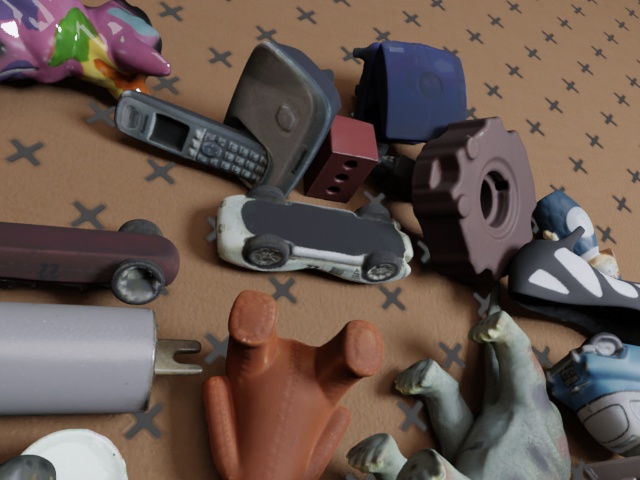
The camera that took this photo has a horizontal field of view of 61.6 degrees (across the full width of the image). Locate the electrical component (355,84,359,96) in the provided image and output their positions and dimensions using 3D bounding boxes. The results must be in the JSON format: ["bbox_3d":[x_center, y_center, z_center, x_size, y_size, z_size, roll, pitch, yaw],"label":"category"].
[{"bbox_3d":[0.093,-0.192,0.673,0.094,0.063,0.021,4,61,-22],"label":"electrical component"}]

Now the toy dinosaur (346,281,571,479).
[{"bbox_3d":[0.140,0.193,0.435,0.405,0.131,0.192,-37,96,-43],"label":"toy dinosaur"}]

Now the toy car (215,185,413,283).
[{"bbox_3d":[-0.001,-0.002,0.522,0.202,0.056,0.073,9,52,-21],"label":"toy car"}]

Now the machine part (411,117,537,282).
[{"bbox_3d":[0.172,-0.043,0.575,0.179,0.056,0.179,0,90,-44],"label":"machine part"}]

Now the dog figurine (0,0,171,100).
[{"bbox_3d":[-0.250,-0.170,0.482,0.219,0.108,0.191,28,53,-10],"label":"dog figurine"}]

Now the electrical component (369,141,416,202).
[{"bbox_3d":[0.097,-0.076,0.605,0.102,0.078,0.045,23,78,-3],"label":"electrical component"}]

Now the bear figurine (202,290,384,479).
[{"bbox_3d":[-0.036,0.154,0.369,0.120,0.131,0.196,19,49,-6],"label":"bear figurine"}]

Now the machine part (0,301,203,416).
[{"bbox_3d":[-0.203,0.081,0.367,0.243,0.079,0.079,6,59,-22],"label":"machine part"}]

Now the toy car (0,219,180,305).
[{"bbox_3d":[-0.211,0.013,0.407,0.202,0.053,0.089,4,26,-21],"label":"toy car"}]

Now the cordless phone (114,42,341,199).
[{"bbox_3d":[-0.087,-0.123,0.497,0.184,0.146,0.089,17,47,-18],"label":"cordless phone"}]

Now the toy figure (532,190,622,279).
[{"bbox_3d":[0.318,0.013,0.657,0.064,0.057,0.154,-31,75,5],"label":"toy figure"}]

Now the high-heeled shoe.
[{"bbox_3d":[0.298,0.095,0.569,0.145,0.086,0.248,-38,93,-32],"label":"high-heeled shoe"}]

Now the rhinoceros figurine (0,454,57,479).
[{"bbox_3d":[-0.239,0.144,0.277,0.190,0.073,0.112,-16,57,-7],"label":"rhinoceros figurine"}]

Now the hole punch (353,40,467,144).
[{"bbox_3d":[0.108,-0.163,0.613,0.142,0.115,0.092,1,19,-20],"label":"hole punch"}]

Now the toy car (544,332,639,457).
[{"bbox_3d":[0.311,0.160,0.524,0.162,0.109,0.103,15,46,-11],"label":"toy car"}]
